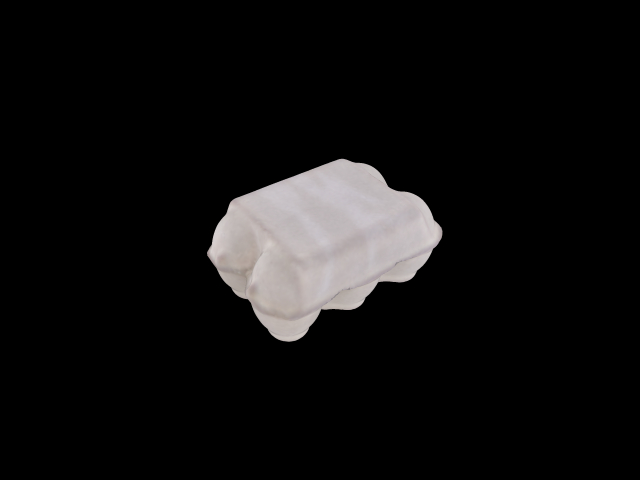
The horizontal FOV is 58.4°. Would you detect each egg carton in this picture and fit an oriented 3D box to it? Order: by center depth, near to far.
[{"bbox_3d":[0.004,0.001,0.400,0.151,0.069,0.107,-25,45,-28],"label":"egg carton"}]
